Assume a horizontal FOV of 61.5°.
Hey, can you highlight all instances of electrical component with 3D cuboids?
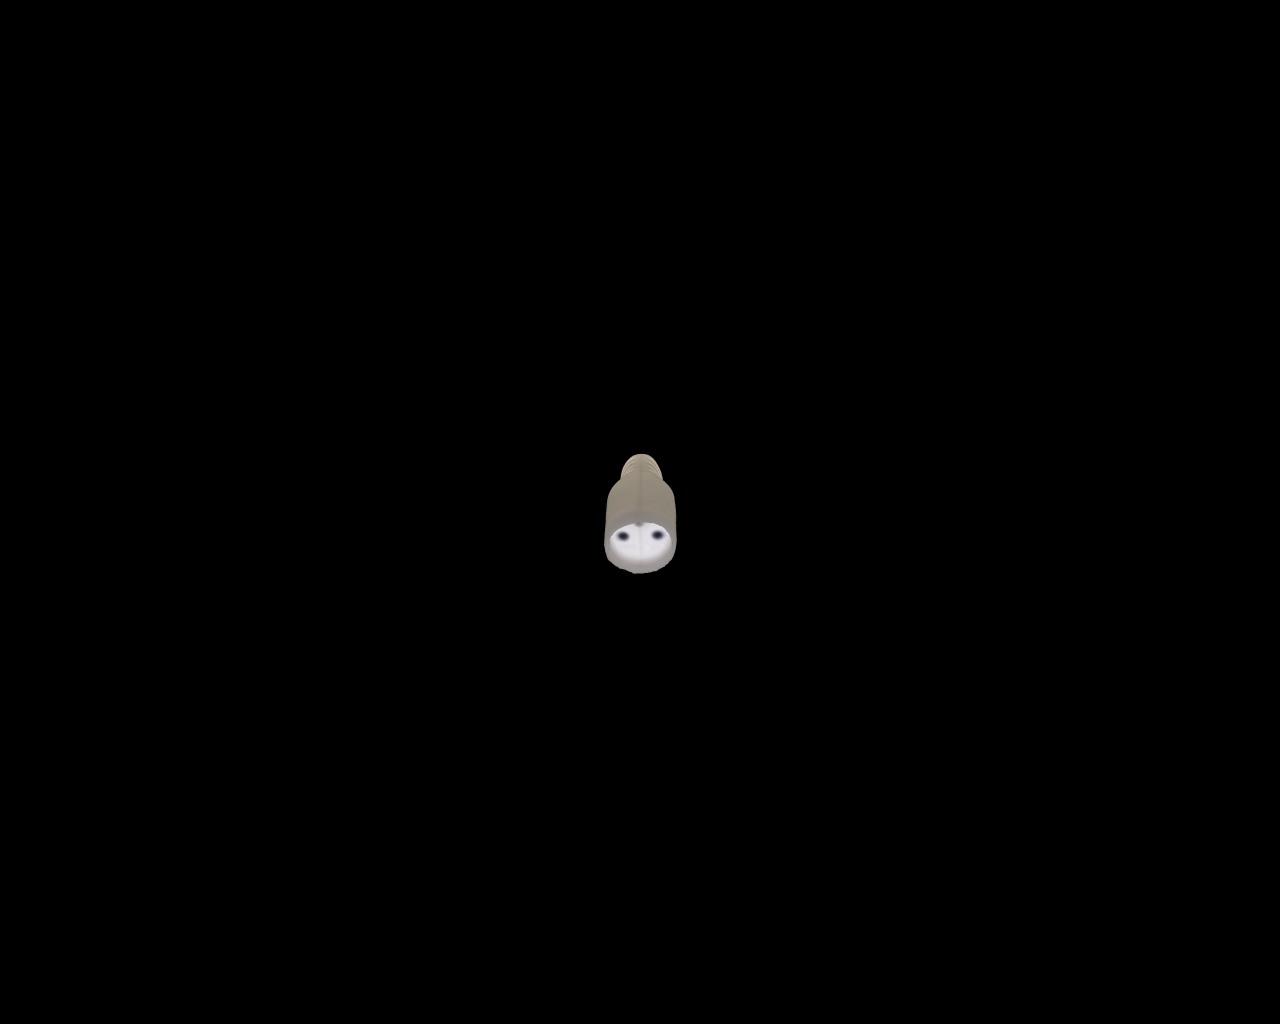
[{"bbox_3d":[0.001,-0.003,0.650,0.043,0.043,0.081,0,37,0],"label":"electrical component"}]
